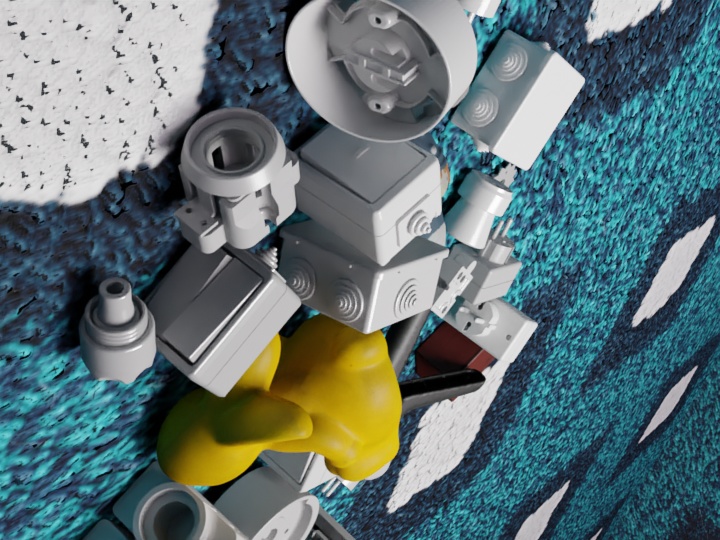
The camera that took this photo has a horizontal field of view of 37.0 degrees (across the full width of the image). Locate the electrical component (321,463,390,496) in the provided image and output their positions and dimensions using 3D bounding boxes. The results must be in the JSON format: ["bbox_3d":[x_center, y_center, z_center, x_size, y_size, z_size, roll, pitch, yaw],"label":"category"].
[{"bbox_3d":[-0.009,0.188,1.049,0.079,0.043,0.077,-48,155,-11],"label":"electrical component"}]

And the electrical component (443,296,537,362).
[{"bbox_3d":[0.116,0.045,1.034,0.047,0.083,0.076,-57,155,8],"label":"electrical component"}]

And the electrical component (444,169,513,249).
[{"bbox_3d":[0.100,-0.053,0.924,0.045,0.045,0.055,-1,123,-60],"label":"electrical component"}]

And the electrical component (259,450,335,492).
[{"bbox_3d":[-0.045,0.137,0.896,0.061,0.062,0.096,-15,136,-53],"label":"electrical component"}]

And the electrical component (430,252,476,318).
[{"bbox_3d":[0.057,0.004,0.909,0.066,0.055,0.048,-53,156,-1],"label":"electrical component"}]

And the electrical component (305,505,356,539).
[{"bbox_3d":[-0.043,0.266,0.999,0.063,0.121,0.078,-24,143,-43],"label":"electrical component"}]

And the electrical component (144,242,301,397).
[{"bbox_3d":[-0.087,0.020,0.668,0.096,0.062,0.061,-51,156,-6],"label":"electrical component"}]

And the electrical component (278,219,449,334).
[{"bbox_3d":[0.000,0.000,0.754,0.100,0.100,0.048,-18,126,-52],"label":"electrical component"}]

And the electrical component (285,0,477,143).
[{"bbox_3d":[0.015,-0.124,0.622,0.064,0.099,0.099,-44,155,-34],"label":"electrical component"}]

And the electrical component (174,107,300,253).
[{"bbox_3d":[-0.070,-0.054,0.608,0.078,0.058,0.057,-42,156,-23],"label":"electrical component"}]

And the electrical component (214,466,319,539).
[{"bbox_3d":[-0.094,0.217,0.917,0.108,0.060,0.108,-40,153,-26],"label":"electrical component"}]

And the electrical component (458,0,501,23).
[{"bbox_3d":[0.079,-0.192,0.705,0.077,0.043,0.079,-15,136,-54],"label":"electrical component"}]

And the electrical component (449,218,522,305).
[{"bbox_3d":[0.120,-0.015,1.006,0.066,0.047,0.076,-13,134,-55],"label":"electrical component"}]

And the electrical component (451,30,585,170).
[{"bbox_3d":[0.125,-0.135,0.855,0.099,0.048,0.100,-58,155,10],"label":"electrical component"}]

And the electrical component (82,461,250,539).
[{"bbox_3d":[-0.111,0.235,0.757,0.105,0.186,0.060,-48,155,-12],"label":"electrical component"}]

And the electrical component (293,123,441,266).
[{"bbox_3d":[0.008,-0.055,0.696,0.062,0.096,0.061,-42,149,-24],"label":"electrical component"}]

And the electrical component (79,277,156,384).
[{"bbox_3d":[-0.139,0.032,0.615,0.043,0.043,0.062,-34,148,-36],"label":"electrical component"}]
